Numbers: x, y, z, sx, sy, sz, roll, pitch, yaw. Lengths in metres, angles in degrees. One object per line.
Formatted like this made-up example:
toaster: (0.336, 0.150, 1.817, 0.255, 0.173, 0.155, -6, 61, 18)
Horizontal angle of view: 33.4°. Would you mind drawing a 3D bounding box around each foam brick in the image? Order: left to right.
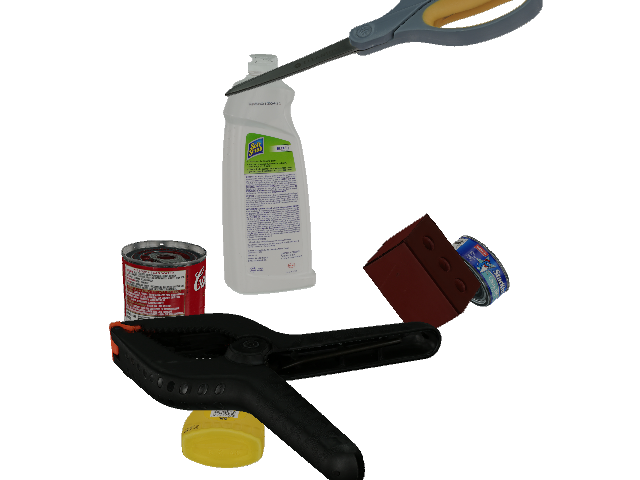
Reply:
foam brick: (0.084, 0.030, 0.879, 0.051, 0.078, 0.052, -34, 7, 37)

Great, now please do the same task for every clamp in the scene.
clamp: (-0.034, 0.077, 0.673, 0.210, 0.036, 0.164, 12, 26, 26)

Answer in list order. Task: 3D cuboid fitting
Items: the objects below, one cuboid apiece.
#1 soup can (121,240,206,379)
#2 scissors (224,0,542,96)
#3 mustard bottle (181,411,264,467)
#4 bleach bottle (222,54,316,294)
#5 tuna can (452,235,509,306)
soup can: (-0.128, 0.057, 0.865, 0.068, 0.102, 0.068, 3, 15, -1)
scissors: (0.038, -0.141, 0.671, 0.202, 0.096, 0.016, -8, -41, 21)
mustard bottle: (-0.110, 0.201, 1.315, 0.096, 0.058, 0.191, 1, 25, 2)
bleach bottle: (-0.054, -0.072, 1.142, 0.102, 0.251, 0.068, -6, 17, -24)
tuna can: (0.185, 0.038, 1.288, 0.033, 0.086, 0.086, -38, 13, -17)
